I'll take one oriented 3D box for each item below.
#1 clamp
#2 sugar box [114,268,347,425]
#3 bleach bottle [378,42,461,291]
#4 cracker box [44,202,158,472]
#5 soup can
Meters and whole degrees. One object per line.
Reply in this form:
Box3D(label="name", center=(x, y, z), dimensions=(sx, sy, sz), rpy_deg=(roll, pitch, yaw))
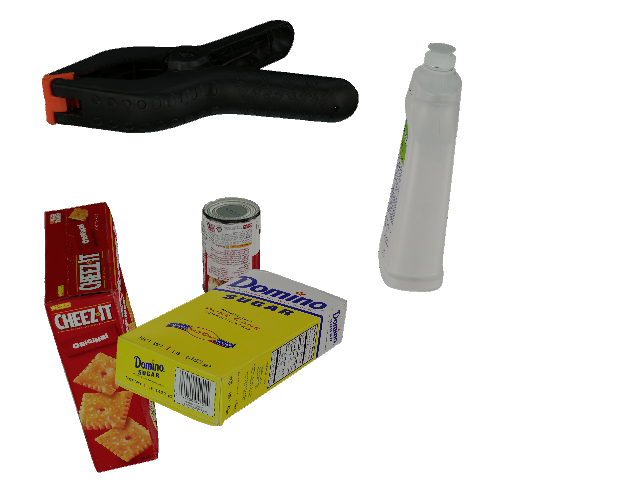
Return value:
Box3D(label="clamp", center=(-0.073, -0.096, 0.620), dimensions=(0.171, 0.039, 0.120), rpy_deg=(-3, 25, -12))
Box3D(label="sugar box", center=(-0.062, 0.074, 0.804), dimensions=(0.093, 0.048, 0.175), rpy_deg=(19, 26, 25))
Box3D(label="bleach bottle", center=(0.108, -0.078, 1.108), dimensions=(0.068, 0.251, 0.102), rpy_deg=(4, 30, -5))
Box3D(label="cracker box", center=(-0.217, 0.094, 1.060), dimensions=(0.072, 0.214, 0.164), rpy_deg=(-11, 34, -8))
Box3D(label="soup can", center=(-0.103, 0.009, 1.233), dimensions=(0.068, 0.102, 0.068), rpy_deg=(2, 25, -1))
